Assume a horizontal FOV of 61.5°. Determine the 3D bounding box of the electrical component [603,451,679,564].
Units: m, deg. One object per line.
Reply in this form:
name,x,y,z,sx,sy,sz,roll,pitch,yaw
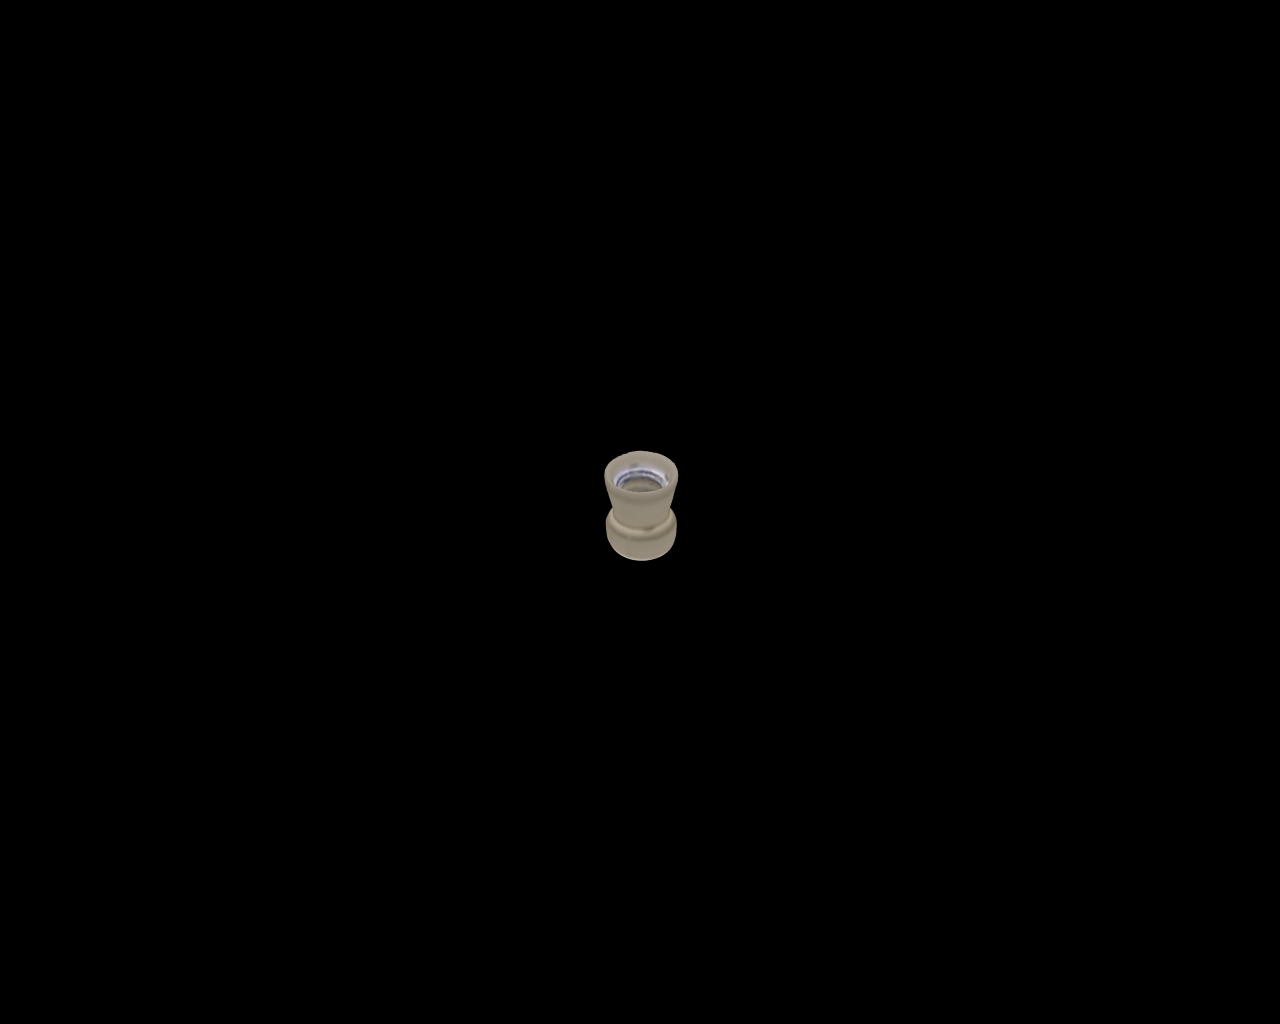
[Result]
electrical component,0.001,-0.003,0.650,0.045,0.055,0.045,0,38,0
